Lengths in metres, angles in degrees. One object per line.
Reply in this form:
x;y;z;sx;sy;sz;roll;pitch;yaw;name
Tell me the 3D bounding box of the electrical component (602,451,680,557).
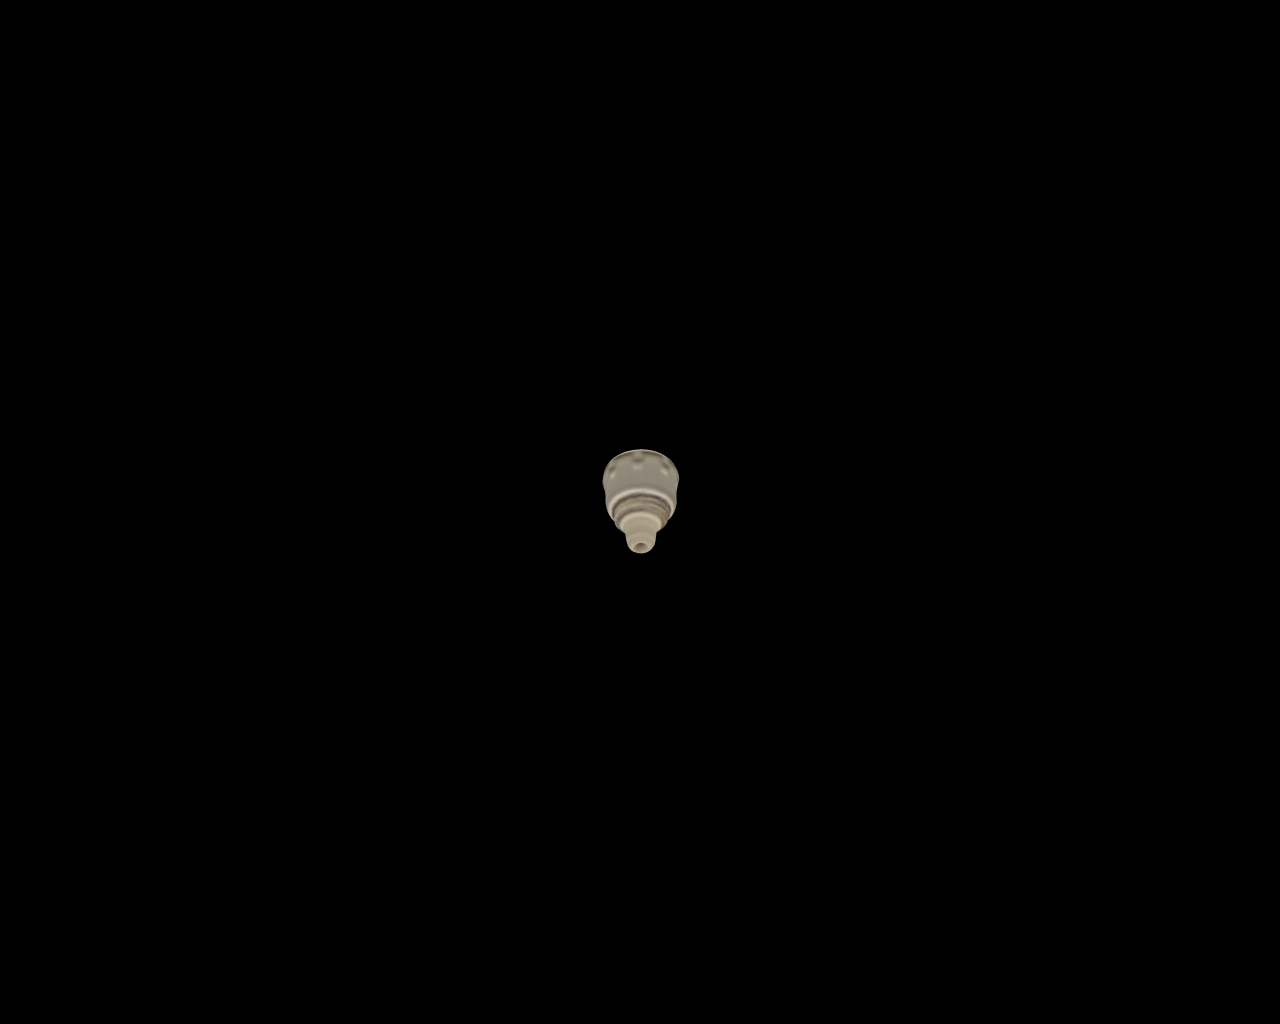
0.001;-0.003;0.650;0.048;0.062;0.048;0;-37;0;electrical component
